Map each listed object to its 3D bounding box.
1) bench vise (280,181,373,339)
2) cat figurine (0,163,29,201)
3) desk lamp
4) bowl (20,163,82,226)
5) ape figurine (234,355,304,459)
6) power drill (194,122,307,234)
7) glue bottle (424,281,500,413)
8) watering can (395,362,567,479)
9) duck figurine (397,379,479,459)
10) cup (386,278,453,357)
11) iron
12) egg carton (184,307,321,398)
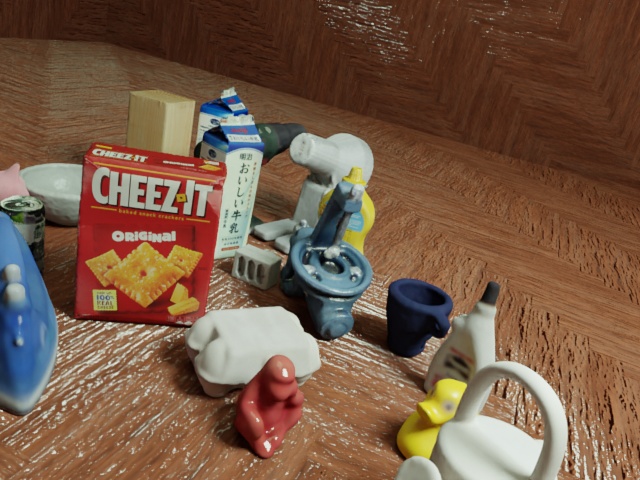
[{"bbox_3d":[-0.002,0.004,0.824,0.122,0.220,0.206,-6,28,-39],"label":"bench vise"},{"bbox_3d":[-0.454,-0.052,0.842,0.067,0.118,0.127,-8,30,-43],"label":"cat figurine"},{"bbox_3d":[-0.006,-0.099,1.085,0.117,0.213,0.204,27,25,32],"label":"desk lamp"},{"bbox_3d":[-0.419,-0.070,0.965,0.167,0.075,0.167,11,22,-4],"label":"bowl"},{"bbox_3d":[-0.049,0.160,0.585,0.078,0.092,0.076,0,25,-30],"label":"ape figurine"},{"bbox_3d":[-0.132,-0.119,1.068,0.230,0.208,0.075,-9,30,-44],"label":"power drill"},{"bbox_3d":[0.182,0.126,0.691,0.077,0.173,0.037,28,26,33],"label":"glue bottle"},{"bbox_3d":[0.137,0.193,0.471,0.100,0.194,0.173,26,25,30],"label":"watering can"},{"bbox_3d":[0.138,0.191,0.624,0.105,0.086,0.077,-3,27,-35],"label":"duck figurine"},{"bbox_3d":[0.135,0.119,0.788,0.092,0.095,0.117,3,24,-24],"label":"cup"},{"bbox_3d":[-0.340,0.053,0.616,0.119,0.141,0.257,-5,28,-38],"label":"iron"},{"bbox_3d":[-0.078,0.130,0.673,0.151,0.069,0.107,0,25,-30],"label":"egg carton"}]
